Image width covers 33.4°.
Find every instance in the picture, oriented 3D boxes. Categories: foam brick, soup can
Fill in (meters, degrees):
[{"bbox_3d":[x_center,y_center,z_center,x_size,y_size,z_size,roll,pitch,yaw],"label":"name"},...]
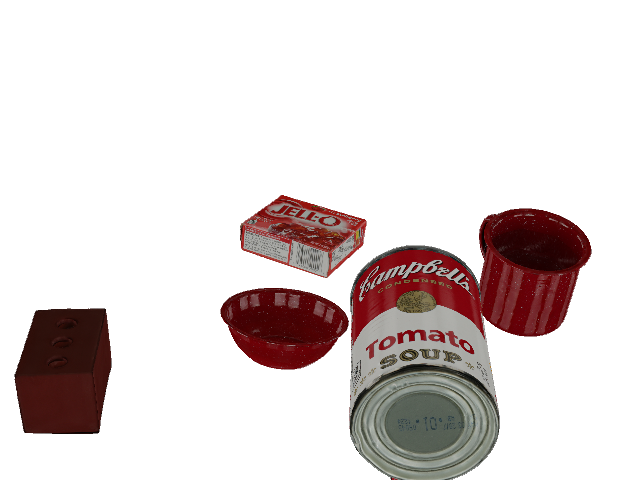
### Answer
[{"bbox_3d":[-0.177,0.090,0.743,0.053,0.051,0.078,-1,31,-3],"label":"foam brick"},{"bbox_3d":[0.047,0.057,0.510,0.068,0.068,0.102,0,31,3],"label":"soup can"}]

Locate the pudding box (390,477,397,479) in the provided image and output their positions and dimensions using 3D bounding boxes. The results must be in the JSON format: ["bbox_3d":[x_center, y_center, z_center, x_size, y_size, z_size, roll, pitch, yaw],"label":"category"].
[{"bbox_3d":[0.069,0.130,0.771,0.039,0.113,0.090,-2,-41,6],"label":"pudding box"}]

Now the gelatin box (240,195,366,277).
[{"bbox_3d":[-0.015,-0.006,0.938,0.089,0.030,0.073,18,30,22],"label":"gelatin box"}]

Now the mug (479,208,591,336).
[{"bbox_3d":[0.179,0.024,0.957,0.093,0.081,0.117,-17,43,-26],"label":"mug"}]

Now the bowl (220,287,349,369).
[{"bbox_3d":[-0.047,0.117,1.346,0.162,0.055,0.162,5,22,-2],"label":"bowl"}]
